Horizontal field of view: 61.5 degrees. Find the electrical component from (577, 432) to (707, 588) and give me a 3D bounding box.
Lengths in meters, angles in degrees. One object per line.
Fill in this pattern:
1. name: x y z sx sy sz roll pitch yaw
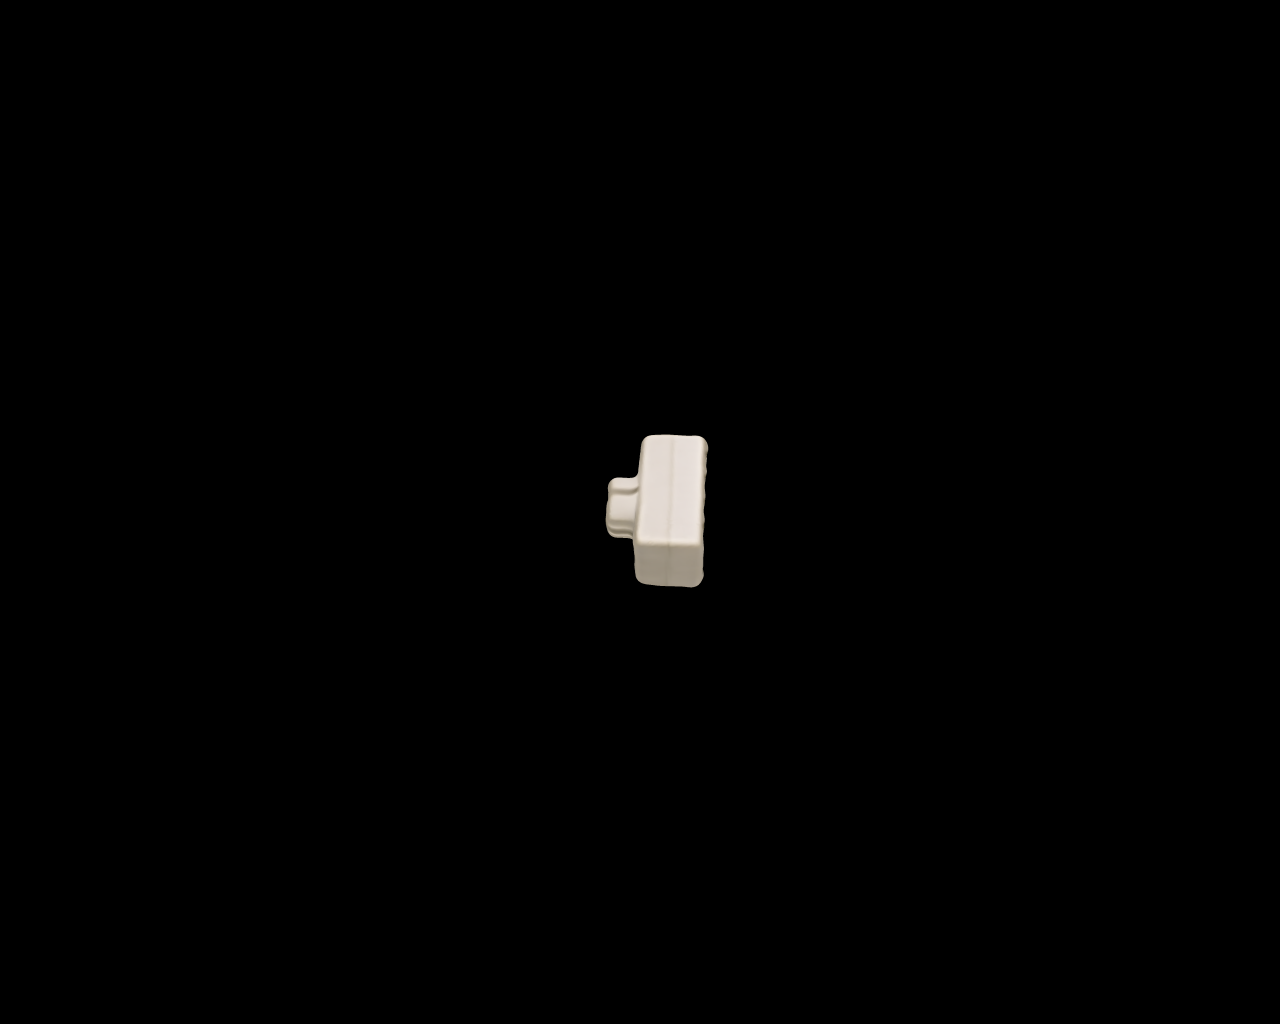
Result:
1. electrical component: 0.001 -0.003 0.650 0.076 0.083 0.047 3 -36 2
